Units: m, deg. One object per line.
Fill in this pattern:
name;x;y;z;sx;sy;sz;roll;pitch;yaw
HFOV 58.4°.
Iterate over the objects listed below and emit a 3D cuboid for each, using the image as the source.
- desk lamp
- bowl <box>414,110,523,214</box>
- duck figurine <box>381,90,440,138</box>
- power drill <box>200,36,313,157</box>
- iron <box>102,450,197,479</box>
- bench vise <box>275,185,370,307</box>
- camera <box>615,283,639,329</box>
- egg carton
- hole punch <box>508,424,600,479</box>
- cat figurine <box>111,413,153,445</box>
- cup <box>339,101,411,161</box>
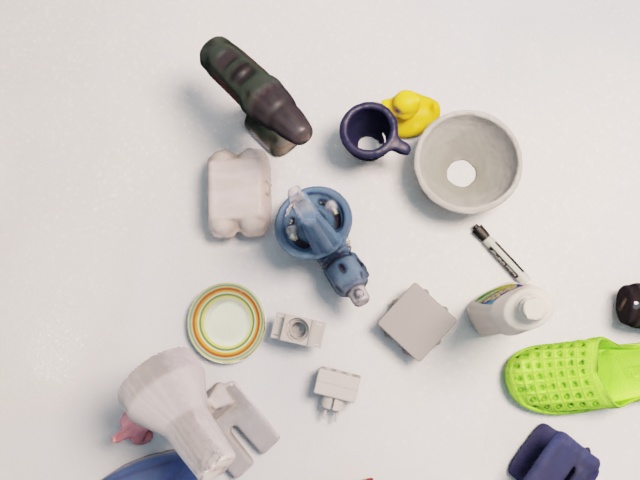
desk lamp;-0.170;0.257;0.829;0.118;0.213;0.203;-44;81;-2
bowl;0.231;-0.117;0.916;0.167;0.075;0.167;-1;82;5
duck figurine;0.145;-0.214;0.931;0.104;0.086;0.077;-3;82;5
power drill;-0.084;-0.206;0.888;0.075;0.208;0.229;-45;81;-2
iron;-0.275;0.397;0.856;0.258;0.141;0.118;-13;81;3
bench vise;0.016;-0.006;0.846;0.207;0.220;0.121;40;87;9
camera;0.523;0.084;0.848;0.136;0.101;0.143;4;82;6
egg carton;-0.132;-0.077;0.945;0.107;0.069;0.150;-4;82;5
hole punch;0.348;0.336;0.834;0.101;0.091;0.109;36;87;9
cat figurine;-0.267;0.268;0.885;0.128;0.118;0.067;-40;80;-1
cup;0.091;-0.159;0.924;0.117;0.095;0.092;27;85;8
